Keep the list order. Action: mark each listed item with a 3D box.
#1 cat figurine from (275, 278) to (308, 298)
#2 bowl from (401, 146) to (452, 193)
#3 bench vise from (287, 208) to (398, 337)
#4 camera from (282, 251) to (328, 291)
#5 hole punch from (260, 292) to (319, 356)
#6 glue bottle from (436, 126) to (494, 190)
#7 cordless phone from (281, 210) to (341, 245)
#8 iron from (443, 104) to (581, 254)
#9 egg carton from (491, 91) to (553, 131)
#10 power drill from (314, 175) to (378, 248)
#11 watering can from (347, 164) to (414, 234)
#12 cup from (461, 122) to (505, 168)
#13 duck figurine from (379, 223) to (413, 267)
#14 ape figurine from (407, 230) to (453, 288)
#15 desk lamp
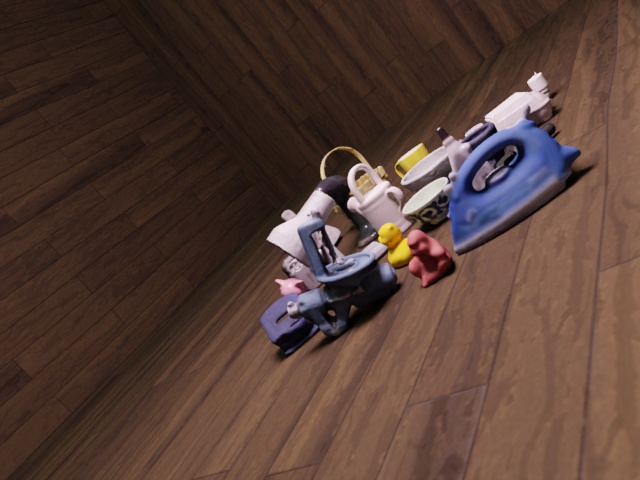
[{"bbox_3d":[-0.060,0.129,1.337,0.067,0.118,0.127,-43,11,-16],"label":"cat figurine"},{"bbox_3d":[0.295,-0.171,1.480,0.167,0.075,0.167,-38,10,9],"label":"bowl"},{"bbox_3d":[0.011,0.063,1.076,0.207,0.220,0.121,-41,10,-9],"label":"bench vise"},{"bbox_3d":[-0.025,0.062,1.551,0.137,0.101,0.143,-42,10,-11],"label":"camera"},{"bbox_3d":[-0.064,0.176,1.226,0.109,0.091,0.101,-40,10,-3],"label":"hole punch"},{"bbox_3d":[0.292,-0.161,1.165,0.078,0.173,0.037,-34,12,28],"label":"glue bottle"},{"bbox_3d":[-0.031,-0.035,1.754,0.094,0.185,0.148,-33,12,31],"label":"cordless phone"},{"bbox_3d":[0.300,-0.104,0.982,0.258,0.141,0.118,-38,10,8],"label":"iron"},{"bbox_3d":[0.477,-0.291,1.364,0.150,0.069,0.107,-36,11,21],"label":"egg carton"},{"bbox_3d":[0.074,-0.086,1.530,0.075,0.208,0.230,-36,11,19],"label":"power drill"},{"bbox_3d":[0.133,-0.096,1.400,0.172,0.194,0.101,-32,13,35],"label":"watering can"},{"bbox_3d":[0.361,-0.191,1.270,0.118,0.095,0.091,-42,10,-13],"label":"cup"},{"bbox_3d":[0.160,0.003,1.183,0.078,0.086,0.104,-44,11,-23],"label":"duck figurine"},{"bbox_3d":[0.183,0.023,0.991,0.076,0.092,0.077,-45,12,-28],"label":"ape figurine"},{"bbox_3d":[0.012,0.005,1.341,0.203,0.213,0.117,-41,10,-9],"label":"desk lamp"}]
